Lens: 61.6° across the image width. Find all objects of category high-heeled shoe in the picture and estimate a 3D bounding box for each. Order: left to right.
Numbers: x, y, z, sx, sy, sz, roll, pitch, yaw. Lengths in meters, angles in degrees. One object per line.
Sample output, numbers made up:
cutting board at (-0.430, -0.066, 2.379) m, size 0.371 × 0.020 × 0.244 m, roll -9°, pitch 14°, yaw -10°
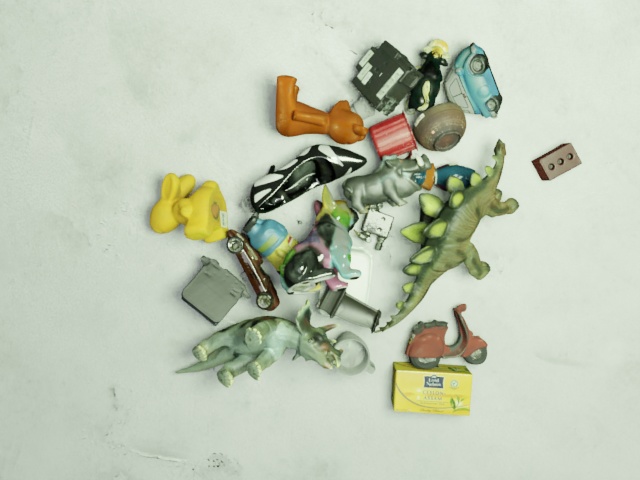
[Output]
high-heeled shoe at (-0.027, -0.122, 1.137) m, size 0.249 × 0.145 × 0.086 m, roll -6°, pitch 137°, yaw 16°

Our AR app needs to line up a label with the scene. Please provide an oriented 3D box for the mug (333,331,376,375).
mug at (0.075, 0.246, 1.184) m, size 0.109 × 0.107 × 0.080 m, roll 31°, pitch 97°, yaw -5°

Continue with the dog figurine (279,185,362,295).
dog figurine at (-0.002, -0.003, 1.113) m, size 0.191 × 0.108 × 0.219 m, roll -3°, pitch 64°, yaw -17°

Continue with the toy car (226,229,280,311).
toy car at (-0.145, 0.063, 1.185) m, size 0.053 × 0.089 × 0.202 m, roll -26°, pitch 93°, yaw 7°

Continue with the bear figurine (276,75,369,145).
bear figurine at (0.006, -0.269, 1.132) m, size 0.196 × 0.120 × 0.131 m, roll 2°, pitch 93°, yaw 4°

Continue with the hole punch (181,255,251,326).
hole punch at (-0.240, 0.121, 1.205) m, size 0.142 × 0.092 × 0.116 m, roll 39°, pitch 66°, yaw 1°

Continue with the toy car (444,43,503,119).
toy car at (0.319, -0.325, 1.136) m, size 0.103 × 0.109 × 0.161 m, roll -17°, pitch 107°, yaw 26°

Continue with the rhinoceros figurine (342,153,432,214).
rhinoceros figurine at (0.142, -0.120, 1.121) m, size 0.190 × 0.073 × 0.112 m, roll -19°, pitch 91°, yaw 5°

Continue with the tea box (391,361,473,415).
tea box at (0.248, 0.331, 1.205) m, size 0.170 × 0.068 × 0.098 m, roll 1°, pitch 96°, yaw 3°

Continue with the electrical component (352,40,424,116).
electrical component at (0.135, -0.344, 1.124) m, size 0.115 × 0.058 × 0.134 m, roll -45°, pitch 55°, yaw 22°

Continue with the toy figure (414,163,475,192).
toy figure at (0.258, -0.135, 1.168) m, size 0.155 × 0.064 × 0.057 m, roll 5°, pitch 134°, yaw 6°

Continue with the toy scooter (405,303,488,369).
toy scooter at (0.278, 0.210, 1.190) m, size 0.184 × 0.075 × 0.135 m, roll -4°, pitch 95°, yaw -1°

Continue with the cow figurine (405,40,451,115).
cow figurine at (0.229, -0.347, 1.131) m, size 0.068 × 0.098 × 0.167 m, roll 15°, pitch 96°, yaw 7°

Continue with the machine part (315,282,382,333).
machine part at (0.067, 0.143, 1.148) m, size 0.139 × 0.039 × 0.084 m, roll 30°, pitch 90°, yaw 1°

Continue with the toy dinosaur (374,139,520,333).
toy dinosaur at (0.265, 0.002, 1.119) m, size 0.198 × 0.105 × 0.471 m, roll 21°, pitch 96°, yaw -28°

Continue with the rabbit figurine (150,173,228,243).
rabbit figurine at (-0.300, -0.065, 1.171) m, size 0.173 × 0.122 × 0.162 m, roll -9°, pitch 92°, yaw 22°

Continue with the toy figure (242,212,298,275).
toy figure at (-0.092, 0.017, 1.179) m, size 0.180 × 0.082 × 0.089 m, roll 40°, pitch 138°, yaw -11°

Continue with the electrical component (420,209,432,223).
electrical component at (0.234, -0.055, 1.172) m, size 0.021 × 0.063 × 0.094 m, roll 4°, pitch 96°, yaw 1°

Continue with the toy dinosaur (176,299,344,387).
toy dinosaur at (-0.137, 0.220, 1.165) m, size 0.405 × 0.192 × 0.131 m, roll -13°, pitch 96°, yaw 39°

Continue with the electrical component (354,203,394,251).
electrical component at (0.121, -0.035, 1.188) m, size 0.078 × 0.045 × 0.102 m, roll 25°, pitch 95°, yaw 1°
